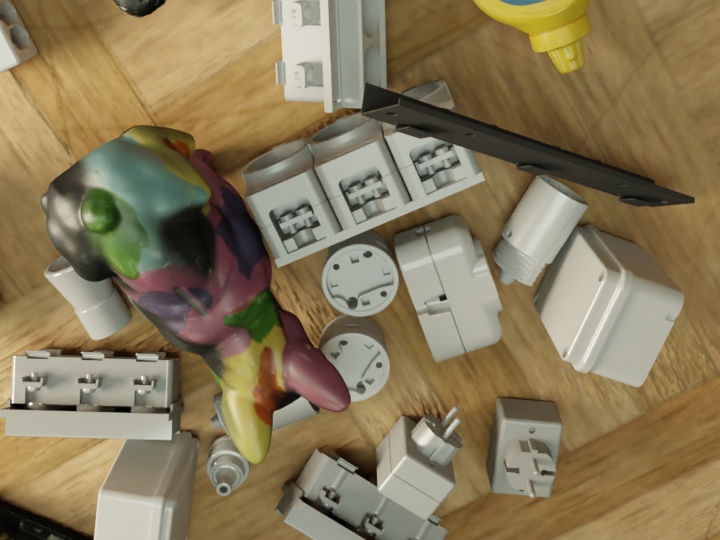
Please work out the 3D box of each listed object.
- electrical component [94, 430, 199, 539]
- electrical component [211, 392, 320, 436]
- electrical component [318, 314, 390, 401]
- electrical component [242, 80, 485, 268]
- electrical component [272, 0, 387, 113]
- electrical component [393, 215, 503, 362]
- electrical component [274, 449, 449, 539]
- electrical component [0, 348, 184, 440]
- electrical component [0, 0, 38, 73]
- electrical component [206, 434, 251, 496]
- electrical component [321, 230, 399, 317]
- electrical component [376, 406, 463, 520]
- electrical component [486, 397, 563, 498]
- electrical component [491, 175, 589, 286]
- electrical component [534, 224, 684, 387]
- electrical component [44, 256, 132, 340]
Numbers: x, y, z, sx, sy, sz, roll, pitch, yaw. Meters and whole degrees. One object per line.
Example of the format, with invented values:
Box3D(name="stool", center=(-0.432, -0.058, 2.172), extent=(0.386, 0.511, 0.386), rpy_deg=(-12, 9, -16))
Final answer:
Box3D(name="electrical component", center=(-0.165, 0.191, 0.824), extent=(0.056, 0.108, 0.108), rpy_deg=(10, 109, -1))
Box3D(name="electrical component", center=(-0.076, 0.104, 0.827), extent=(0.081, 0.043, 0.043), rpy_deg=(-22, 108, 8))
Box3D(name="electrical component", center=(-0.006, 0.064, 0.811), extent=(0.055, 0.047, 0.055), rpy_deg=(0, 110, 0))
Box3D(name="electrical component", center=(0.001, -0.071, 0.740), extent=(0.150, 0.089, 0.061), rpy_deg=(-23, 108, 8))
Box3D(name="electrical component", center=(-0.020, -0.173, 0.716), extent=(0.063, 0.079, 0.121), rpy_deg=(6, 111, 21))
Box3D(name="electrical component", center=(0.068, 0.012, 0.789), extent=(0.059, 0.053, 0.095), rpy_deg=(-19, 109, 6))
Box3D(name="electrical component", center=(0.003, 0.196, 0.846), extent=(0.121, 0.079, 0.063), rpy_deg=(33, 81, -11))
Box3D(name="electrical component", center=(-0.198, 0.093, 0.810), extent=(0.121, 0.078, 0.063), rpy_deg=(2, 88, -1))
Box3D(name="electrical component", center=(-0.276, -0.166, 0.727), extent=(0.076, 0.047, 0.083), rpy_deg=(-22, 108, 7))
Box3D(name="electrical component", center=(-0.103, 0.154, 0.835), extent=(0.035, 0.061, 0.035), rpy_deg=(0, 110, -1))
Box3D(name="electrical component", center=(0.000, 0.000, 0.788), extent=(0.055, 0.047, 0.055), rpy_deg=(0, 110, 0))
Box3D(name="electrical component", center=(0.053, 0.138, 0.828), extent=(0.047, 0.065, 0.076), rpy_deg=(33, 106, -11))
Box3D(name="electrical component", center=(0.128, 0.145, 0.825), extent=(0.047, 0.076, 0.065), rpy_deg=(5, 110, -2))
Box3D(name="electrical component", center=(0.126, -0.025, 0.782), extent=(0.043, 0.043, 0.081), rpy_deg=(28, 107, -10))
Box3D(name="electrical component", center=(0.172, 0.022, 0.763), extent=(0.057, 0.113, 0.078), rpy_deg=(18, 109, -10))
Box3D(name="electrical component", center=(-0.198, 0.019, 0.798), extent=(0.044, 0.044, 0.065), rpy_deg=(-23, 113, 7))
